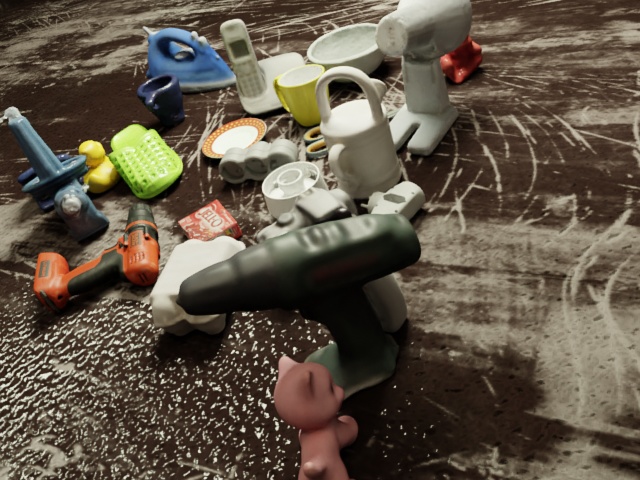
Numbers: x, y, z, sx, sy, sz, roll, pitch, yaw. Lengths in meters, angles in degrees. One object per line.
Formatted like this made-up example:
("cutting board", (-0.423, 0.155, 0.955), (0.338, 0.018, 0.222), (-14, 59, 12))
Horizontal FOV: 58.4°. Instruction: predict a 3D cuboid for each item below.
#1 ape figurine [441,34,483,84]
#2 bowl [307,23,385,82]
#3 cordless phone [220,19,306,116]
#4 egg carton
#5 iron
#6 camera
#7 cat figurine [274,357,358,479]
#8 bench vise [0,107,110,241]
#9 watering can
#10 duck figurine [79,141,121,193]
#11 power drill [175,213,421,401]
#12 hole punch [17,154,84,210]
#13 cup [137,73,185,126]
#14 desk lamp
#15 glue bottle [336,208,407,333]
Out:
("ape figurine", (0.252, -0.342, 1.032), (0.077, 0.092, 0.076), (-12, 40, 11))
("bowl", (0.062, -0.367, 1.155), (0.167, 0.075, 0.167), (-12, 40, 11))
("cordless phone", (-0.107, -0.348, 1.119), (0.147, 0.185, 0.094), (-17, 40, 5))
("egg carton", (-0.160, 0.059, 0.771), (0.107, 0.069, 0.150), (-6, 42, 18))
("iron", (-0.309, -0.433, 1.338), (0.257, 0.142, 0.119), (13, 50, 34))
("camera", (0.007, 0.003, 0.738), (0.143, 0.101, 0.136), (-33, 41, -15))
("cat figurine", (-0.007, 0.172, 0.537), (0.067, 0.118, 0.127), (-14, 40, 8))
("bench vise", (-0.447, -0.120, 0.980), (0.206, 0.220, 0.122), (19, 54, 38))
("watering can", (0.052, -0.169, 0.840), (0.100, 0.194, 0.173), (-10, 41, 13))
("duck figurine", (-0.436, -0.149, 1.113), (0.077, 0.086, 0.104), (-16, 40, 5))
("power drill", (0.000, 0.072, 0.577), (0.230, 0.209, 0.075), (-26, 40, -6))
("hole punch", (-0.532, -0.127, 1.125), (0.109, 0.091, 0.100), (-33, 41, -14))
("cup", (-0.330, -0.285, 1.215), (0.091, 0.095, 0.117), (-10, 41, 13))
("desk lamp", (0.159, -0.279, 0.904), (0.117, 0.214, 0.203), (11, 49, 33))
("glue bottle", (0.045, 0.031, 0.632), (0.077, 0.173, 0.037), (13, 50, 34))
